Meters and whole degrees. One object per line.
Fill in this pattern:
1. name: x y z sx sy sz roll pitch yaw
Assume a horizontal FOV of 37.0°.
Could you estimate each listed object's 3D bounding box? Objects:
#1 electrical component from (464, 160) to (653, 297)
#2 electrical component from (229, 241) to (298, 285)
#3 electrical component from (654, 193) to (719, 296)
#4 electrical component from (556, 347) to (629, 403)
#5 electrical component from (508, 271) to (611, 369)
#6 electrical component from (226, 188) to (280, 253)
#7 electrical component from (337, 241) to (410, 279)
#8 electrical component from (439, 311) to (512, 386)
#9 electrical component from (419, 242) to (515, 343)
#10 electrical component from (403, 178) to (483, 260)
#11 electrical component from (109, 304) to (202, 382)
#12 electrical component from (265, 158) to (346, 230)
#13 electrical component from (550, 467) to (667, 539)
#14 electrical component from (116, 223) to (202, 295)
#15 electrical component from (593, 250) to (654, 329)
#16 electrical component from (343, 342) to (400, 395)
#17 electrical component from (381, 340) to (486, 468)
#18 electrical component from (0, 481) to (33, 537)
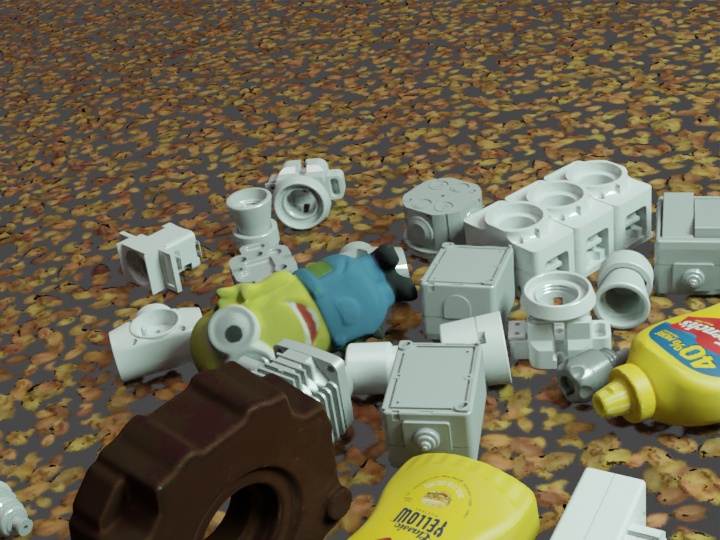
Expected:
1. electrical component: 0.177 -0.040 0.956 0.150 0.061 0.089 -27 35 -28
2. electrical component: -0.079 0.018 0.930 0.058 0.057 0.078 -16 31 -12
3. electrical component: 0.278 -0.021 0.898 0.062 0.061 0.096 1 32 16
4. electrical component: 0.176 0.073 0.793 0.061 0.035 0.035 -22 33 -26
5. electrical component: 0.154 0.038 0.836 0.078 0.057 0.058 -3 31 10
6. electrical component: -0.104 -0.046 1.046 0.045 0.055 0.045 -7 31 4
7. electrical component: 0.000 0.000 0.954 0.077 0.043 0.079 -11 30 -4
8. electrical component: 0.087 0.062 0.817 0.047 0.055 0.055 -10 30 6
9. electrical component: 0.092 0.019 0.888 0.062 0.061 0.096 3 25 18
10. electrical component: 0.079 -0.047 1.005 0.080 0.051 0.080 -7 31 4
11. electrical component: -0.171 0.053 0.908 0.077 0.044 0.079 -16 31 -11
12. electrical component: -0.057 -0.076 1.083 0.078 0.058 0.057 -4 28 8
13. electrical component: 0.156 0.166 0.629 0.076 0.047 0.083 9 35 28
14. electrical component: -0.191 -0.014 1.028 0.081 0.042 0.064 21 40 39
15. electrical component: 0.214 0.015 0.871 0.045 0.045 0.055 2 32 18
16. electrical component: 0.023 0.075 0.825 0.078 0.040 0.040 -3 31 10
17. electrical component: 0.053 0.101 0.753 0.062 0.061 0.096 0 32 13
18. electrical component: -0.257 0.166 0.746 0.078 0.040 0.040 14 37 33
